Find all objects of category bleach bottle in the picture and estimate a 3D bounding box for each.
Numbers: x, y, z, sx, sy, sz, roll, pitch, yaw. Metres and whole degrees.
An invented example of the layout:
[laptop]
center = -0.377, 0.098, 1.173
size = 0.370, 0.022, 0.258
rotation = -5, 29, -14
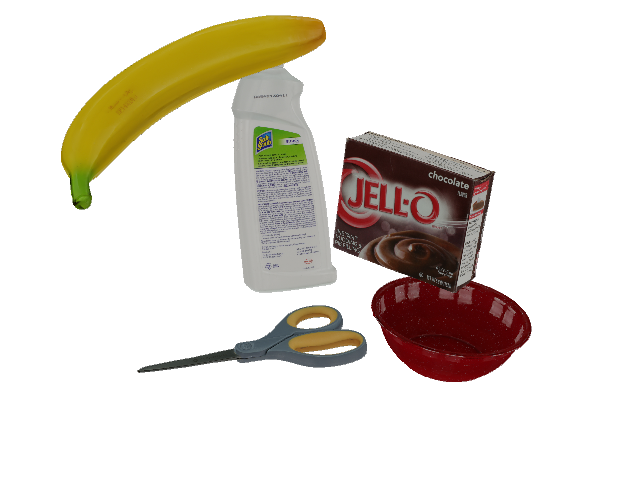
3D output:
[bleach bottle]
center = -0.040, -0.076, 1.124
size = 0.102, 0.251, 0.068
rotation = -7, 13, -18

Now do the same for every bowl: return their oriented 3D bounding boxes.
[bowl]
center = 0.129, 0.096, 1.081
size = 0.162, 0.055, 0.162
rotation = 5, 26, -3

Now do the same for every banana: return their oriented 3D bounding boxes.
[banana]
center = -0.087, -0.089, 0.650
size = 0.197, 0.070, 0.037
rotation = -40, -25, -21

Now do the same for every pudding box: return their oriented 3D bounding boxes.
[pudding box]
center = 0.067, -0.023, 0.796
size = 0.114, 0.090, 0.039
rotation = 20, 27, 28

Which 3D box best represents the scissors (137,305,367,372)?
[scissors]
center = -0.059, 0.090, 0.966
size = 0.201, 0.016, 0.096
rotation = -1, 28, -1
